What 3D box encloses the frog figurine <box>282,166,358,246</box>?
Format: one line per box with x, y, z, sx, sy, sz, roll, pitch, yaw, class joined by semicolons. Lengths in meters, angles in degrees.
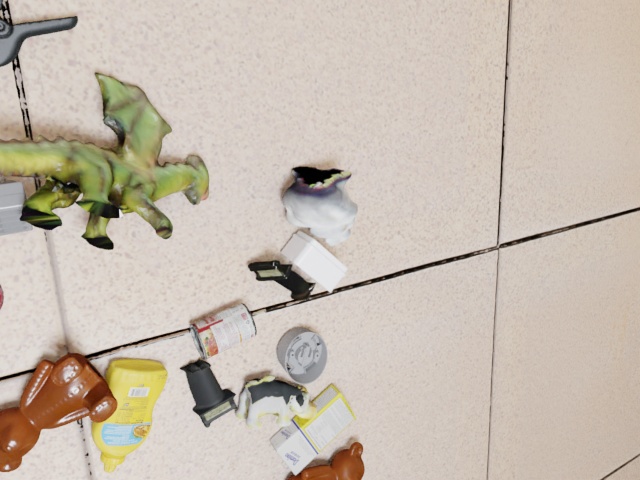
0.003;-0.048;0.963;0.137;0.125;0.156;-5;119;4;frog figurine

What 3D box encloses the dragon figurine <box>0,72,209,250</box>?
-0.316;-0.130;0.737;0.405;0.121;0.248;32;50;-42;dragon figurine
